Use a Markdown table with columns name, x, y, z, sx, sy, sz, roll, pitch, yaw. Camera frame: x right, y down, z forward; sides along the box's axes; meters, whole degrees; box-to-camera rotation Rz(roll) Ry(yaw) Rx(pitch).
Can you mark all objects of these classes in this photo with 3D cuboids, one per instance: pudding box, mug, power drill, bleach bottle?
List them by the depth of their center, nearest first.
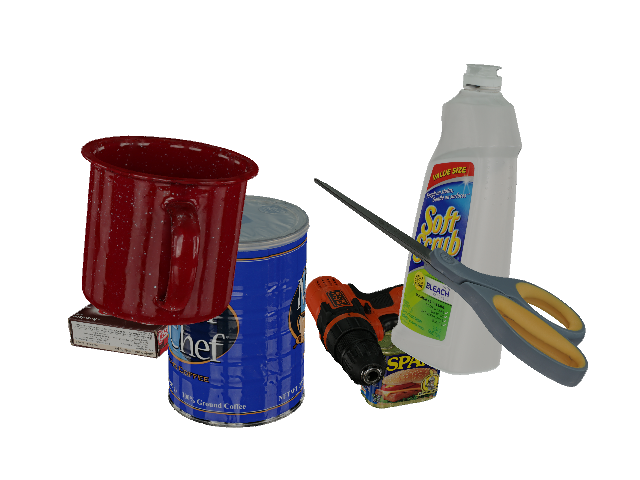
| name | x | y | z | sx | sy | sz | roll | pitch | yaw |
| --- | --- | --- | --- | --- | --- | --- | --- | --- | --- |
| mug | -0.080 | -0.002 | 0.561 | 0.093 | 0.081 | 0.117 | 2 | 18 | -20 |
| bleach bottle | 0.118 | -0.021 | 0.893 | 0.067 | 0.251 | 0.103 | -4 | 16 | -31 |
| power drill | 0.090 | 0.083 | 1.115 | 0.187 | 0.057 | 0.184 | -6 | 28 | -15 |
| pudding box | -0.213 | 0.094 | 1.204 | 0.114 | 0.039 | 0.090 | 4 | 18 | 19 |

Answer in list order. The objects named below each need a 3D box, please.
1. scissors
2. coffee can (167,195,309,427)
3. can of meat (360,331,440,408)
| name | x | y | z | sx | sy | sz | roll | pitch | yaw |
| --- | --- | --- | --- | --- | --- | --- | --- | --- | --- |
| scissors | 0.091 | 0.017 | 0.676 | 0.202 | 0.016 | 0.096 | 42 | 28 | 21 |
| coffee can | -0.061 | 0.049 | 0.772 | 0.103 | 0.140 | 0.103 | 1 | 20 | -1 |
| can of meat | 0.102 | 0.157 | 1.331 | 0.102 | 0.084 | 0.057 | -6 | 27 | -21 |
